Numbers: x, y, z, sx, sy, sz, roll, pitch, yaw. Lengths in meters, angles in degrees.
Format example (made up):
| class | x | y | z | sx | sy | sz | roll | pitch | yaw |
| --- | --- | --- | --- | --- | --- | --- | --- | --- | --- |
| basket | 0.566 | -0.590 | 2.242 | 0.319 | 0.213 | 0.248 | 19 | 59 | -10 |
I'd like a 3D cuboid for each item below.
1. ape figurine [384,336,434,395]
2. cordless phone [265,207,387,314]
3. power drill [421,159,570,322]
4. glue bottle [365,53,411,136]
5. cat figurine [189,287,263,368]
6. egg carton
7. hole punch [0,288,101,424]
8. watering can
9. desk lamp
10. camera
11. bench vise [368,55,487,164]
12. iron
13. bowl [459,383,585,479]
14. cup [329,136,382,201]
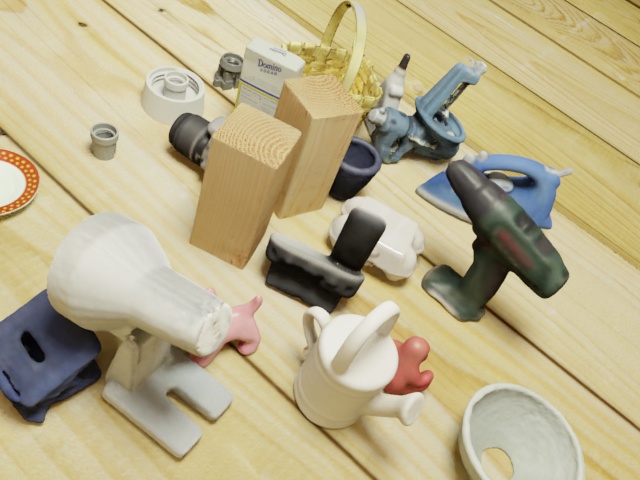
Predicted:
| class | x | y | z | sx | sy | sz | roll | pitch | yaw |
| --- | --- | --- | --- | --- | --- | --- | --- | --- | --- |
| ape figurine | 0.117 | 0.161 | 0.759 | 0.076 | 0.092 | 0.077 | -14 | 58 | -31 |
| cordless phone | 0.007 | 0.003 | 0.786 | 0.147 | 0.185 | 0.094 | 22 | 46 | -3 |
| power drill | 0.239 | 0.019 | 0.851 | 0.229 | 0.208 | 0.076 | 42 | 49 | 15 |
| glue bottle | 0.133 | -0.278 | 1.088 | 0.037 | 0.173 | 0.078 | 3 | 50 | -19 |
| cat figurine | -0.126 | 0.098 | 0.695 | 0.128 | 0.117 | 0.067 | -15 | 58 | -32 |
| egg carton | 0.090 | -0.003 | 0.905 | 0.150 | 0.069 | 0.107 | 29 | 46 | 3 |
| hole punch | -0.301 | 0.123 | 0.620 | 0.101 | 0.091 | 0.108 | -31 | 67 | -38 |
| watering can | 0.048 | 0.143 | 0.676 | 0.173 | 0.194 | 0.101 | 29 | 46 | 4 |
| desk lamp | -0.177 | 0.096 | 0.610 | 0.203 | 0.213 | 0.118 | 35 | 47 | 9 |
| camera | -0.159 | -0.160 | 0.916 | 0.136 | 0.100 | 0.143 | 33 | 47 | 7 |
| bench vise | 0.201 | -0.229 | 1.041 | 0.208 | 0.219 | 0.121 | -17 | 59 | -33 |
| iron | 0.319 | -0.105 | 1.037 | 0.259 | 0.141 | 0.118 | 12 | 48 | -13 |
| bowl | 0.242 | 0.273 | 0.726 | 0.168 | 0.074 | 0.167 | 12 | 48 | -13 |
| cup | 0.042 | -0.123 | 0.971 | 0.092 | 0.095 | 0.117 | -7 | 54 | -27 |
